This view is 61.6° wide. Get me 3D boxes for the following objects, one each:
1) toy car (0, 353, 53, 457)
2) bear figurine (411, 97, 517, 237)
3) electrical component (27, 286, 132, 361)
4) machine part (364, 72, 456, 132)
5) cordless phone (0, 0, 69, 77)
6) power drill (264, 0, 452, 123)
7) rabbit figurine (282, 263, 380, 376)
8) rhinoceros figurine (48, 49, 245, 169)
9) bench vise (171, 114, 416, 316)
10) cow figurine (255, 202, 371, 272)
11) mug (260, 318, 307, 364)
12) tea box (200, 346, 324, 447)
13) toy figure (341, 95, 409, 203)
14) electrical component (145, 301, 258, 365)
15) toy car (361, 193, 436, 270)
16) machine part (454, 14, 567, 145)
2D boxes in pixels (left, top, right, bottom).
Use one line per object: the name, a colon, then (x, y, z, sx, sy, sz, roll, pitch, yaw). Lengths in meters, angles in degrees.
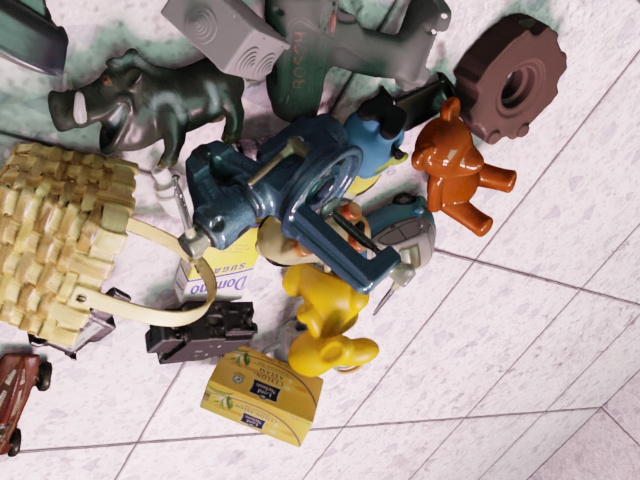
toy car: (-0.421, 0.227, 0.704, 0.089, 0.053, 0.202, 17, 117, -39)
bear figurine: (0.202, -0.100, 0.753, 0.120, 0.132, 0.195, -58, 161, -8)
electrical component: (-0.295, 0.090, 0.668, 0.119, 0.048, 0.074, -42, 138, 5)
machine part: (0.119, -0.177, 0.718, 0.139, 0.039, 0.084, -25, 132, -11)
cordless phone: (-0.287, -0.154, 0.380, 0.184, 0.147, 0.088, -20, 127, -22)
power drill: (0.038, -0.236, 0.580, 0.207, 0.086, 0.231, -11, 134, -31)
rabbit figurine: (0.014, 0.133, 0.816, 0.121, 0.163, 0.173, 16, 100, -50)
rhinoceros figurine: (-0.165, -0.135, 0.537, 0.190, 0.073, 0.112, -18, 136, -21)
bench vise: (-0.015, -0.024, 0.539, 0.223, 0.241, 0.128, -39, 163, -36)
cow figurine: (-0.001, -0.002, 0.712, 0.127, 0.085, 0.195, -18, 170, 42)
mug: (-0.050, 0.187, 0.906, 0.109, 0.081, 0.107, -2, 118, -16)
tea box: (-0.089, 0.239, 0.842, 0.170, 0.098, 0.068, 22, 120, -2)
toy figure: (0.055, -0.106, 0.659, 0.089, 0.082, 0.180, -15, 163, -23)
electrical component: (-0.171, 0.129, 0.750, 0.134, 0.058, 0.115, 3, 150, -37)
toy car: (0.117, 0.003, 0.817, 0.162, 0.103, 0.109, -21, 120, -17)
machine part: (0.270, -0.223, 0.764, 0.179, 0.056, 0.179, -18, 133, -20)
